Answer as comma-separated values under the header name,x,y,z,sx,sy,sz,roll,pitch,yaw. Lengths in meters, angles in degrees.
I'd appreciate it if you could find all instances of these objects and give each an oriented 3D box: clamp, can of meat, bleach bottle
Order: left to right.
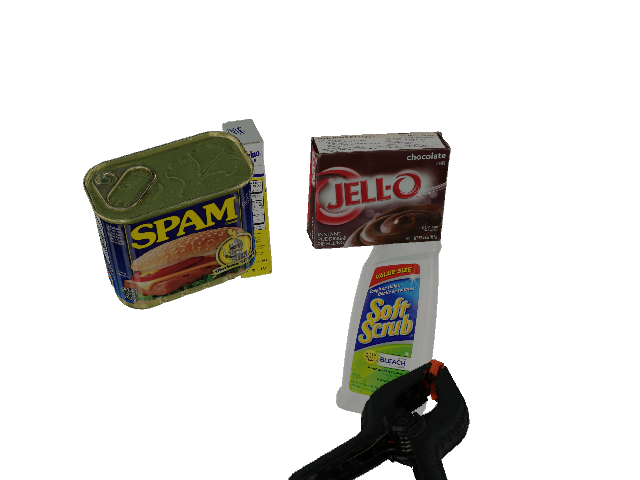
name,x,y,z,sx,sy,sz,roll,pitch,yaw
can of meat,-0.092,-0.011,0.679,0.102,0.084,0.057,-18,48,-17
bleach bottle,0.076,0.065,1.163,0.103,0.251,0.068,8,14,19
clamp,0.067,0.147,0.759,0.120,0.039,0.171,17,39,27

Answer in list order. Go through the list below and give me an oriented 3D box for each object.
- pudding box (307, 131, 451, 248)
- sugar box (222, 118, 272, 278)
name,x,y,z,sx,sy,sz,roll,pitch,yaw
pudding box,0.047,-0.042,0.886,0.113,0.090,0.039,-5,34,-11
sugar box,-0.091,-0.052,1.319,0.048,0.176,0.093,-9,25,-9
